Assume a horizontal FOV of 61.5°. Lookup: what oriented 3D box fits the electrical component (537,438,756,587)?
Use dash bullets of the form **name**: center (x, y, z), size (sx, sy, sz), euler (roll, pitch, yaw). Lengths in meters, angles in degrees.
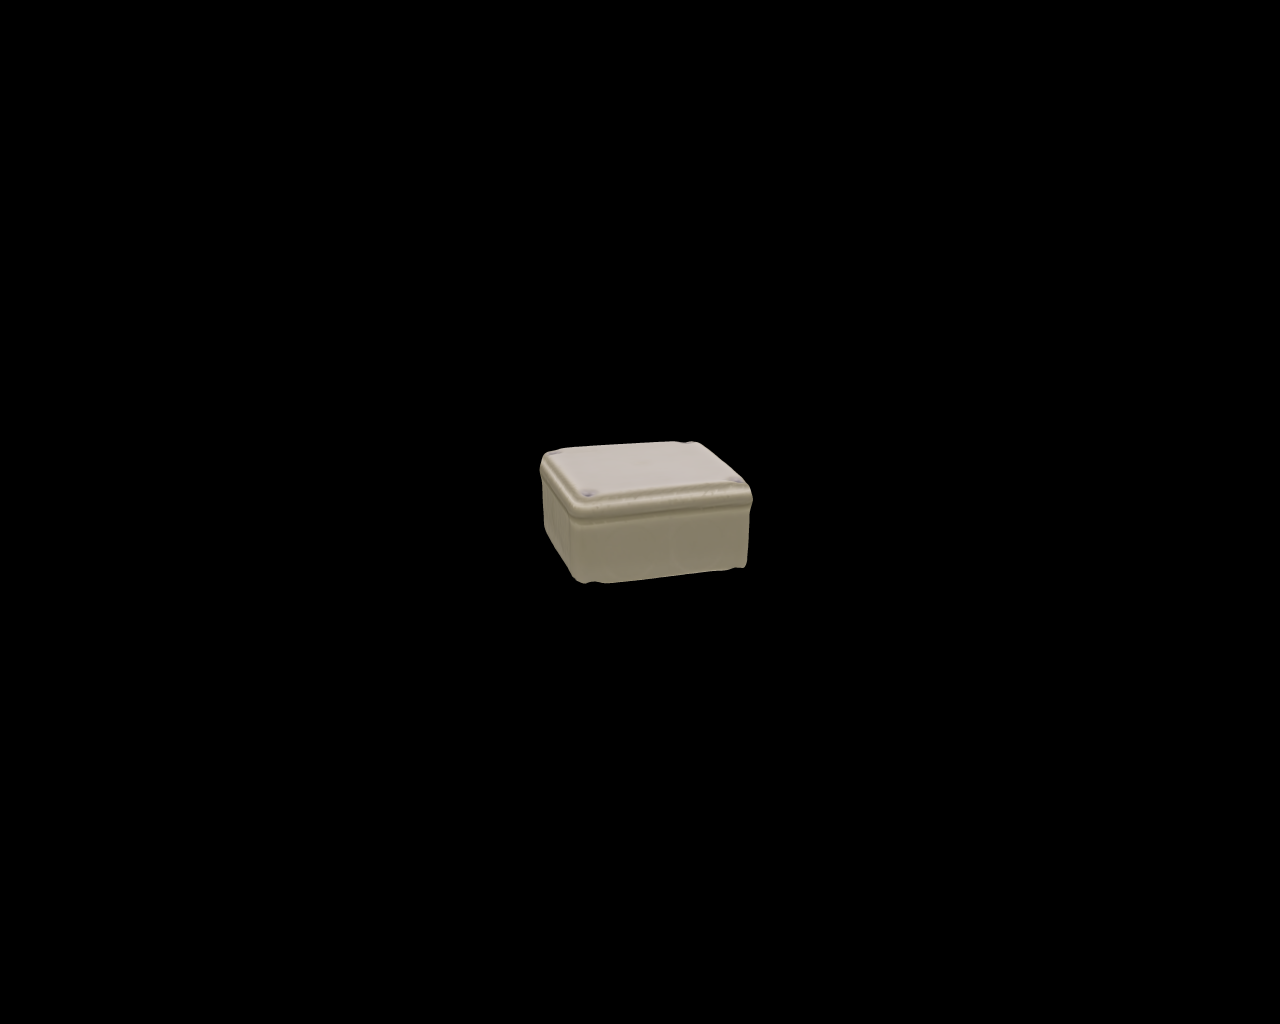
- **electrical component**: center (0.001, -0.003, 0.650), size (0.109, 0.056, 0.109), euler (-5, 19, -15)
